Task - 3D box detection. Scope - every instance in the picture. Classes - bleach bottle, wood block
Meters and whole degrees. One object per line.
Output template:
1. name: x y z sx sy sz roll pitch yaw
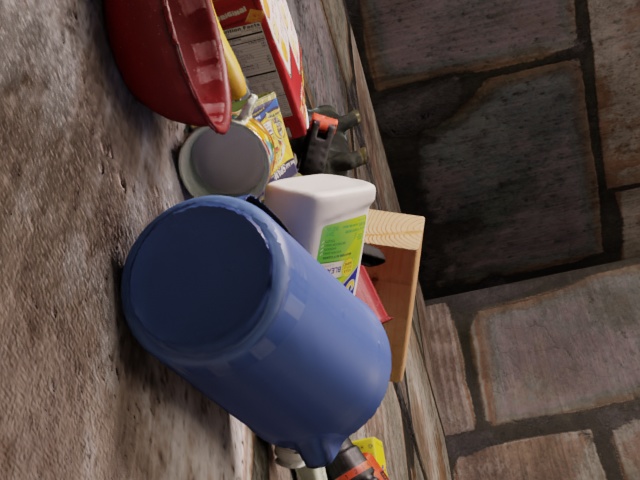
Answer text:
1. bleach bottle: -0.010 0.074 0.921 0.102 0.068 0.251 -13 112 -52
2. wood block: 0.079 0.074 1.397 0.090 0.091 0.206 -70 167 -59

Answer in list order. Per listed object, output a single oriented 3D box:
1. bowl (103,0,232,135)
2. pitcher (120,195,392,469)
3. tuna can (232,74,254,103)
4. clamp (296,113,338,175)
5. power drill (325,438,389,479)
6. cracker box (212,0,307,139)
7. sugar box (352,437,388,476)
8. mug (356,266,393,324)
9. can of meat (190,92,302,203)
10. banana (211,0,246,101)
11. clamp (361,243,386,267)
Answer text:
1. bowl: -0.113 -0.148 0.765 0.162 0.055 0.162 -12 90 -82
2. pitcher: -0.042 0.051 0.734 0.145 0.149 0.242 -55 156 -8
3. tuna can: -0.080 -0.114 1.020 0.086 0.034 0.086 -12 90 -82
4. clamp: -0.018 -0.051 1.148 0.120 0.039 0.172 -94 -164 -50
5. power drill: 0.042 0.265 1.140 0.184 0.057 0.187 60 1 14
6. cracker box: -0.075 -0.229 1.100 0.164 0.072 0.213 -94 168 -45
7. sugar box: 0.068 0.340 1.334 0.093 0.048 0.176 52 26 -73
8. mug: 0.035 0.075 1.289 0.117 0.093 0.081 -14 77 -59
9. can of meat: -0.064 -0.077 0.932 0.102 0.058 0.084 -41 118 -60
10. banana: -0.101 -0.215 0.928 0.037 0.069 0.198 133 -44 -63
11. clamp: -0.007 0.001 1.076 0.210 0.036 0.164 53 33 -17
